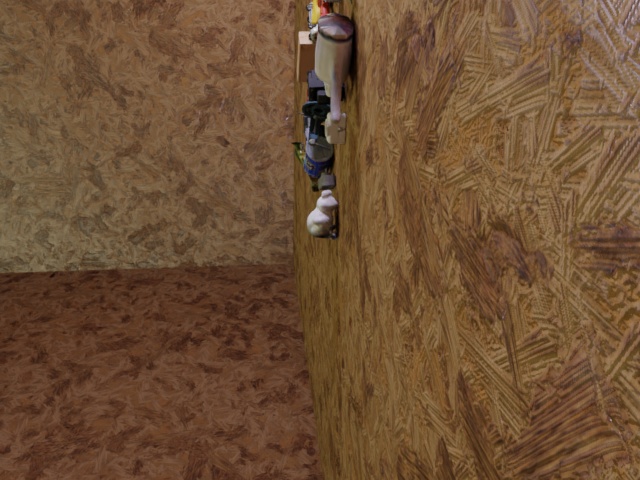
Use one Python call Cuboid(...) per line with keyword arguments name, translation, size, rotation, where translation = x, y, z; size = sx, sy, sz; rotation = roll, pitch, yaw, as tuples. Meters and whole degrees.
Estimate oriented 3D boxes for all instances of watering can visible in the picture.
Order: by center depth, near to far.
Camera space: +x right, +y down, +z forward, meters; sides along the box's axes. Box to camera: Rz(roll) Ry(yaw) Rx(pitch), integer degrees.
Cuboid(name="watering can", translation=(0.042, -0.498, 1.454), size=(0.356, 0.104, 0.219), rotation=(-97, 9, -46))

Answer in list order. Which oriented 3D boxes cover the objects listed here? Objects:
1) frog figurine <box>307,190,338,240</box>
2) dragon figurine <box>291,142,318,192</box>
Cuboid(name="frog figurine", translation=(0.006, -0.091, 1.816), size=(0.140, 0.122, 0.156), rotation=(-66, -31, -58))
Cuboid(name="dragon figurine", translation=(-0.055, -0.341, 2.393), size=(0.413, 0.122, 0.241), rotation=(-120, 21, -79))
